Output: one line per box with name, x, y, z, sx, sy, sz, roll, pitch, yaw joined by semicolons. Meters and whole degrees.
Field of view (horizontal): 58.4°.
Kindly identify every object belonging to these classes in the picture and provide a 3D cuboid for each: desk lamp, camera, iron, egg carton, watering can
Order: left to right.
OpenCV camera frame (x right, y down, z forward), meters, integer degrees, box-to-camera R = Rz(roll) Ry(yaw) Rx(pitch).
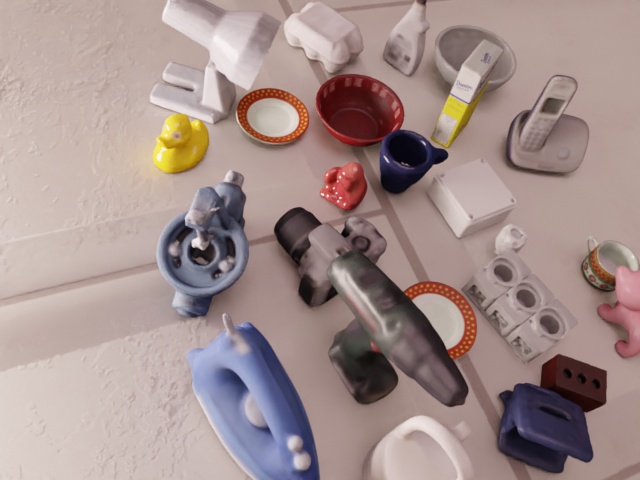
desk lamp;-0.173;-0.295;0.933;0.203;0.213;0.118;17;58;-1
iron;-0.062;0.209;0.695;0.119;0.141;0.258;-27;68;-24
egg carton;0.009;-0.398;1.117;0.150;0.069;0.107;37;60;12
camera;0.008;0.003;0.857;0.143;0.101;0.136;-33;71;-27
watering can;0.115;0.267;0.665;0.101;0.194;0.173;32;59;9

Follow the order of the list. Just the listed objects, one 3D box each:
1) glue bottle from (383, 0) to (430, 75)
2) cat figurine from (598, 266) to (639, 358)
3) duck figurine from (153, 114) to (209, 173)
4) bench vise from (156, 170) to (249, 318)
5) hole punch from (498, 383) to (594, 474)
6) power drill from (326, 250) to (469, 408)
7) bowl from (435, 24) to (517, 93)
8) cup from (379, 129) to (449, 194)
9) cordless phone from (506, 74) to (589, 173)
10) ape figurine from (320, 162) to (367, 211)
glue bottle;0.175;-0.402;1.093;0.078;0.173;0.037;41;60;14
cat figurine;0.497;0.104;0.886;0.067;0.118;0.127;-10;62;-17
duck figurine;-0.224;-0.168;0.922;0.077;0.086;0.105;37;59;11
bench vise;-0.156;-0.025;0.770;0.121;0.220;0.207;1;59;-10
hole punch;0.305;0.248;0.777;0.108;0.091;0.101;21;58;2
power drill;0.080;0.133;0.730;0.076;0.208;0.229;-26;67;-24
bowl;0.300;-0.347;1.143;0.167;0.075;0.167;5;59;-8
cup;0.149;-0.124;0.966;0.118;0.095;0.091;-2;60;-13
cordless phone;0.427;-0.208;1.020;0.147;0.185;0.094;5;59;-9
ape figurine;0.046;-0.094;0.928;0.076;0.092;0.077;-8;61;-16
